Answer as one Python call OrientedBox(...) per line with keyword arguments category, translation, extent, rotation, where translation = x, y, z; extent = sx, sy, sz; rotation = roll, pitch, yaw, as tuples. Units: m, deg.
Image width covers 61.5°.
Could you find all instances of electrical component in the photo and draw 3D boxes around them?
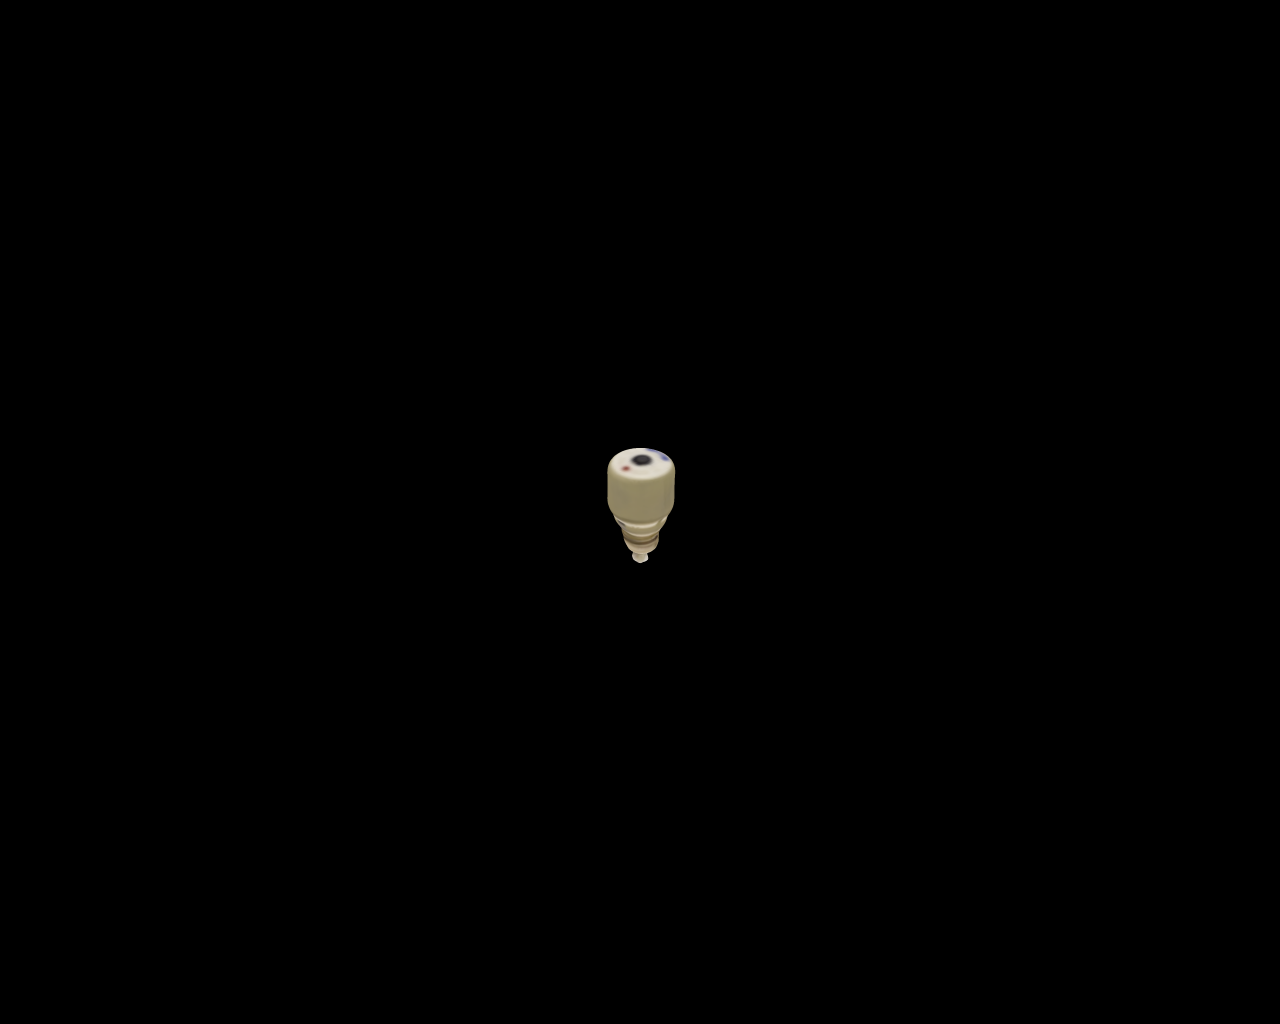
OrientedBox(category="electrical component", translation=(0.001, -0.003, 0.650), extent=(0.040, 0.078, 0.040), rotation=(0, 34, 0))
